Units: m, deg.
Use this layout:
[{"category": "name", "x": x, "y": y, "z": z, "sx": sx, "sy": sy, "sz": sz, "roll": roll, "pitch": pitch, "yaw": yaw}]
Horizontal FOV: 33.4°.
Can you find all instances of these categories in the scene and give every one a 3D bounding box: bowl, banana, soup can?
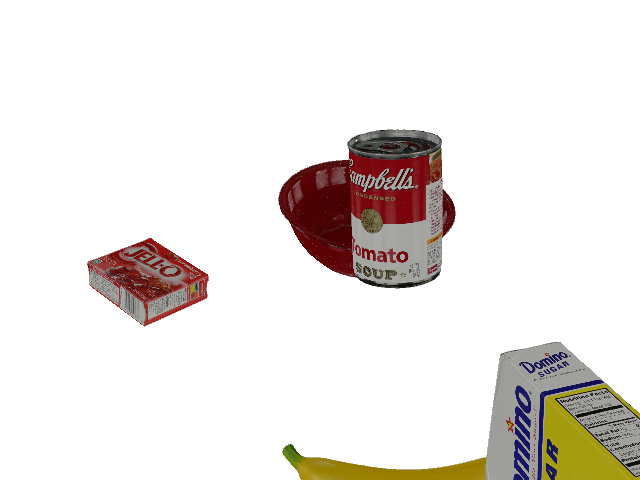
[{"category": "bowl", "x": 0.041, "y": -0.013, "z": 0.982, "sx": 0.162, "sy": 0.055, "sz": 0.162, "roll": 3, "pitch": 32, "yaw": -2}, {"category": "banana", "x": 0.069, "y": 0.191, "z": 0.854, "sx": 0.197, "sy": 0.037, "sz": 0.069, "roll": 6, "pitch": 38, "yaw": -6}, {"category": "soup can", "x": 0.055, "y": -0.024, "z": 0.784, "sx": 0.068, "sy": 0.102, "sz": 0.068, "roll": -2, "pitch": 21, "yaw": 1}]

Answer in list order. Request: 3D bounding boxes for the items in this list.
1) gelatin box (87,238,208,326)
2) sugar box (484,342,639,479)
[{"category": "gelatin box", "x": -0.158, "y": 0.036, "z": 0.978, "sx": 0.073, "sy": 0.030, "sz": 0.089, "roll": -23, "pitch": 40, "yaw": -39}, {"category": "sugar box", "x": 0.143, "y": 0.133, "z": 0.519, "sx": 0.048, "sy": 0.093, "sz": 0.176, "roll": -9, "pitch": 27, "yaw": -23}]
